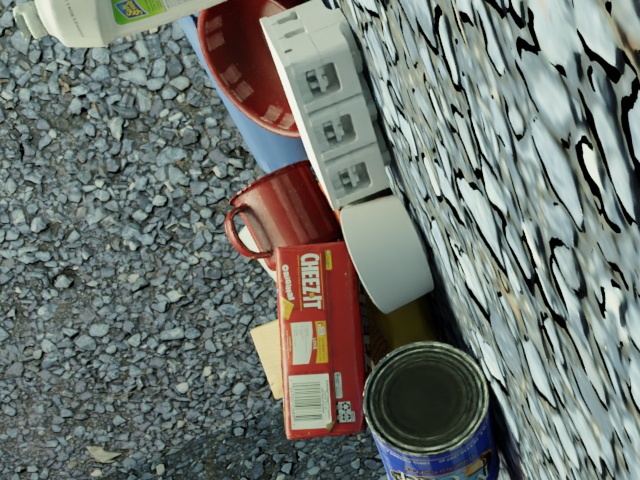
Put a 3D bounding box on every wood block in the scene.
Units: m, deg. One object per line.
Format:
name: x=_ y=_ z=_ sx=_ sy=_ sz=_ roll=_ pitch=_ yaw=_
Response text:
wood block: x=0.021 y=0.112 z=1.209 sx=0.207 sy=0.090 sz=0.091 roll=-25 pitch=85 yaw=53

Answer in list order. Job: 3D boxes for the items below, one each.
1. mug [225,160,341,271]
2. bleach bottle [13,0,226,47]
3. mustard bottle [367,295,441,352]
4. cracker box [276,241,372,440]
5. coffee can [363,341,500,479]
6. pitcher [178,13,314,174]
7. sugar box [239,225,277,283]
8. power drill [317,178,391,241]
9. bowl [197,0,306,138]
mug: x=-0.039 y=-0.018 z=1.043 sx=0.093 sy=0.117 sz=0.081 roll=-35 pitch=80 yaw=51
bleach bottle: x=-0.139 y=-0.234 z=0.897 sx=0.068 sy=0.251 sz=0.102 roll=-114 pitch=3 yaw=-65
mustard bottle: x=0.107 y=0.137 z=1.052 sx=0.096 sy=0.058 sz=0.191 roll=172 pitch=77 yaw=-89
cracker box: x=0.009 y=0.096 z=0.991 sx=0.213 sy=0.072 sz=0.164 roll=53 pitch=-147 yaw=-81
coffee can: x=0.098 y=0.165 z=0.911 sx=0.140 sy=0.103 sz=0.103 roll=71 pitch=177 yaw=-53
pitcher: x=-0.054 y=-0.195 z=1.156 sx=0.145 sy=0.149 sz=0.242 roll=44 pitch=164 yaw=48
sugar box: x=-0.008 y=0.002 z=1.302 sx=0.093 sy=0.048 sz=0.175 roll=50 pitch=-150 yaw=18
power drill: x=0.043 y=-0.030 z=1.088 sx=0.187 sy=0.057 sz=0.184 roll=88 pitch=160 yaw=-80
bowl: x=-0.037 y=-0.177 z=1.000 sx=0.162 sy=0.055 sz=0.162 roll=29 pitch=143 yaw=24
